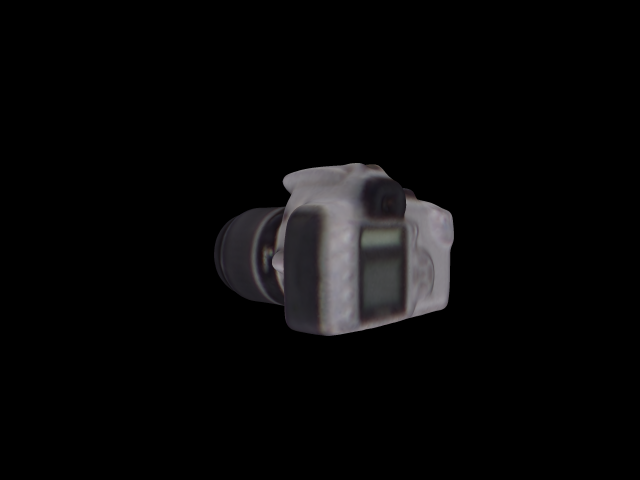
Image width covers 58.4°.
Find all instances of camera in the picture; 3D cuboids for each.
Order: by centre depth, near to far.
[{"bbox_3d":[0.004,0.001,0.400,0.136,0.101,0.144,2,3,41],"label":"camera"}]
